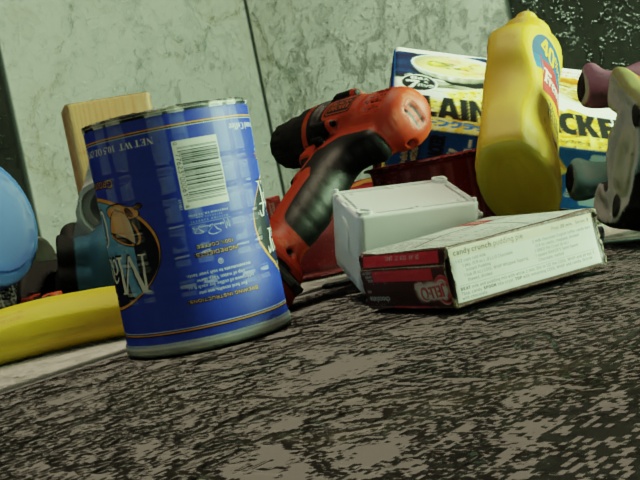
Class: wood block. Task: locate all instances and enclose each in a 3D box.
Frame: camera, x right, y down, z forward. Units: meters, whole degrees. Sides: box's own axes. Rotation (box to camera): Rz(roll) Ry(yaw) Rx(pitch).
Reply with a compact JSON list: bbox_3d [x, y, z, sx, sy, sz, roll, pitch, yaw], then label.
[{"bbox_3d":[-0.209,-0.046,1.141,0.090,0.206,0.090,-12,4,-15],"label":"wood block"}]

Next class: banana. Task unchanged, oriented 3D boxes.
[{"bbox_3d":[-0.176,0.061,0.740,0.197,0.037,0.070,-14,22,-18],"label":"banana"}]

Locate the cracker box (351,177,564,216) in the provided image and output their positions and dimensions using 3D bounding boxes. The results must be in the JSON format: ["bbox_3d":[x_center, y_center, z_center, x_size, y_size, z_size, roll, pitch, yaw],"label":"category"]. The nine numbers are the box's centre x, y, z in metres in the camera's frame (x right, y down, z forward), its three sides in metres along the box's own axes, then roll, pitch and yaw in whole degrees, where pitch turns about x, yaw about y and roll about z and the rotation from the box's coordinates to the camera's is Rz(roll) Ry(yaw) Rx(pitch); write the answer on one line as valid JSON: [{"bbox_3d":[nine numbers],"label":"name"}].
[{"bbox_3d":[0.126,-0.040,1.056,0.163,0.072,0.214,-14,5,-29],"label":"cracker box"}]

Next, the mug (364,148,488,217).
[{"bbox_3d":[0.077,-0.020,0.818,0.117,0.081,0.093,-14,4,-36],"label":"mug"}]

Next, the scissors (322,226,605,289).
[{"bbox_3d":[0.109,0.012,0.741,0.201,0.016,0.096,-13,4,-21],"label":"scissors"}]

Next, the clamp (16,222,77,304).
[{"bbox_3d":[-0.217,0.032,0.975,0.165,0.036,0.209,18,20,22],"label":"clamp"}]

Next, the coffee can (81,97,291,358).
[{"bbox_3d":[-0.081,-0.008,0.652,0.103,0.140,0.103,-11,4,1],"label":"coffee can"}]

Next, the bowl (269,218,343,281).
[{"bbox_3d":[-0.006,0.001,0.972,0.162,0.055,0.162,-11,3,0],"label":"bowl"}]

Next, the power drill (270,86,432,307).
[{"bbox_3d":[-0.021,-0.034,0.794,0.187,0.057,0.185,-54,23,-24],"label":"power drill"}]

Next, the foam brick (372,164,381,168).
[{"bbox_3d":[0.076,-0.095,1.078,0.053,0.051,0.078,-12,4,3],"label":"foam brick"}]

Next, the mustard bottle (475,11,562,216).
[{"bbox_3d":[0.155,-0.108,0.817,0.058,0.096,0.191,-10,47,24],"label":"mustard bottle"}]

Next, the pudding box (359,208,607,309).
[{"bbox_3d":[0.093,0.012,0.618,0.113,0.039,0.090,-15,5,-28],"label":"pudding box"}]

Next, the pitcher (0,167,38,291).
[{"bbox_3d":[-0.354,0.026,0.861,0.243,0.149,0.144,-20,-16,26],"label":"pitcher"}]

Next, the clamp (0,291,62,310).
[{"bbox_3d":[-0.259,0.070,0.832,0.172,0.039,0.120,-13,8,18],"label":"clamp"}]

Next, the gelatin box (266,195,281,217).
[{"bbox_3d":[-0.077,-0.006,1.165,0.089,0.073,0.030,-8,6,38],"label":"gelatin box"}]
